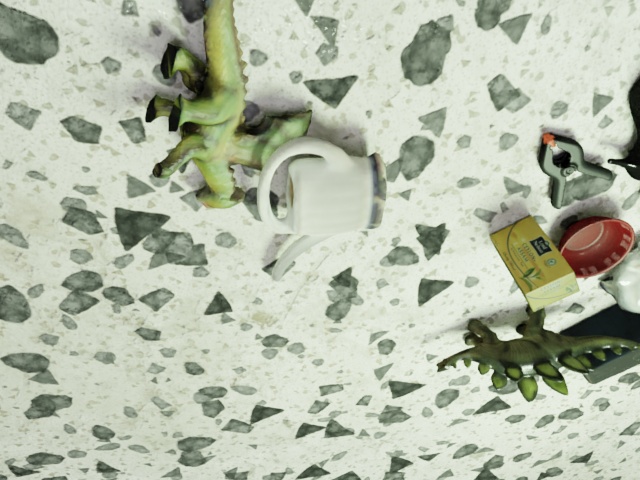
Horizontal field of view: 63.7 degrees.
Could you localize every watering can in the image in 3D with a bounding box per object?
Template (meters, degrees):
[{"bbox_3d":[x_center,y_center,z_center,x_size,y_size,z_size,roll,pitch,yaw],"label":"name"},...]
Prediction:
[{"bbox_3d":[0.003,-0.046,0.917,0.224,0.106,0.339,-4,139,-7],"label":"watering can"}]

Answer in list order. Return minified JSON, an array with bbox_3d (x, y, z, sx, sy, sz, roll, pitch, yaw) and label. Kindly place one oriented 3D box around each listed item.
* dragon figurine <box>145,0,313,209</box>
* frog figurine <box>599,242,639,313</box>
[{"bbox_3d":[-0.122,-0.197,0.795,0.242,0.125,0.403,7,130,-37],"label":"dragon figurine"},{"bbox_3d":[0.717,0.083,1.131,0.137,0.126,0.155,18,137,1],"label":"frog figurine"}]
